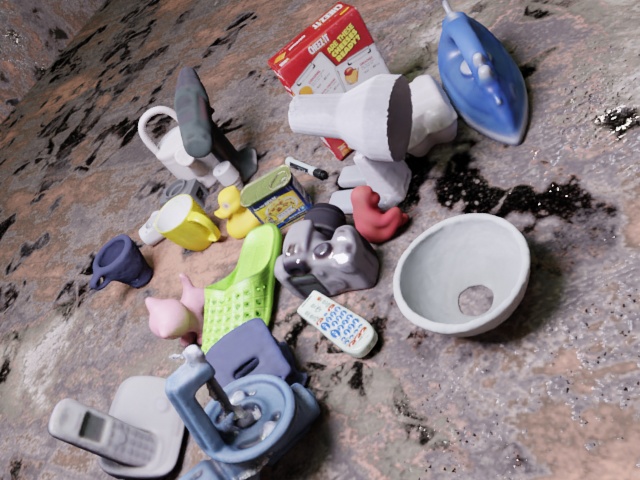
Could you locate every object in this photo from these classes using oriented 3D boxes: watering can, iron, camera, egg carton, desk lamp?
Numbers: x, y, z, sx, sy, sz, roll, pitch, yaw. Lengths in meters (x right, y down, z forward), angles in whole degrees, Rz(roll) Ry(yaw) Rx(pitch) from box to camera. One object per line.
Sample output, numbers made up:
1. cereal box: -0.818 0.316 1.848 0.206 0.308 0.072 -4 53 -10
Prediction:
1. watering can: -0.291 -0.195 1.197 0.172 0.195 0.101 15 64 45
2. iron: 0.246 -0.268 0.888 0.118 0.142 0.258 -26 41 16
3. camera: 0.008 0.003 0.851 0.142 0.101 0.137 -12 47 30
4. egg carton: 0.165 -0.208 0.951 0.107 0.070 0.150 -27 41 15
5. desk lamp: 0.061 -0.140 0.855 0.202 0.214 0.118 -3 52 36

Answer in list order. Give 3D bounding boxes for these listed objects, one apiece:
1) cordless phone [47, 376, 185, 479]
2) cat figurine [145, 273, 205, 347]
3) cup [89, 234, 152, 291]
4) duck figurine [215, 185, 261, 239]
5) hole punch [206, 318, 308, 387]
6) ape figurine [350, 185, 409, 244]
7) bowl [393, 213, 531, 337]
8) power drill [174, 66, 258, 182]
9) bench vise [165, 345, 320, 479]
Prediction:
1. cordless phone: -0.272 0.238 0.783 0.094 0.186 0.147 -23 42 20
2. cat figurine: -0.224 0.114 0.915 0.067 0.118 0.128 -11 47 31
3. cup: -0.378 0.061 1.103 0.091 0.095 0.118 7 58 42
4. duck figurine: -0.145 -0.064 1.046 0.104 0.086 0.077 -45 40 -6
5. hole punch: -0.088 0.175 0.773 0.108 0.091 0.101 -37 39 3
6. ape figurine: 0.077 -0.045 0.849 0.076 0.092 0.077 -40 39 0
7. bowl: 0.177 0.053 0.692 0.167 0.075 0.167 -21 43 21
8. power drill: -0.214 -0.217 1.147 0.075 0.209 0.229 -28 41 14
9. bench vise: -0.109 0.225 0.641 0.121 0.220 0.207 3 56 40
